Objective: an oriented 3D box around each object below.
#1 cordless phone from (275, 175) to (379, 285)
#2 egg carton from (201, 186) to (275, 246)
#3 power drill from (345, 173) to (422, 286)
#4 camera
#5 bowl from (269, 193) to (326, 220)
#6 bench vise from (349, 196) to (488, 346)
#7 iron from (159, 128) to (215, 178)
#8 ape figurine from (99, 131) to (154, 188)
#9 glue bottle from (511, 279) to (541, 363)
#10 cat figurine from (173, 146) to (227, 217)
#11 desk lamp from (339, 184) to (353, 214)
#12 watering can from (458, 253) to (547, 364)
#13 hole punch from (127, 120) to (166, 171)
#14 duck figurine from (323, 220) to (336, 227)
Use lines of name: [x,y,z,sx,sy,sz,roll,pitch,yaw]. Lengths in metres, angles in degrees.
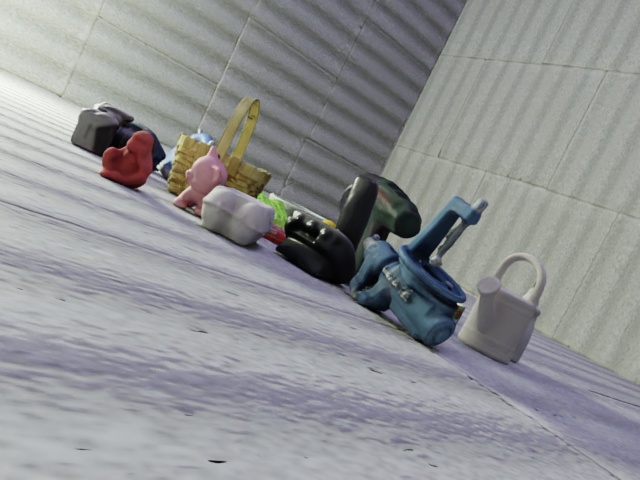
cordless phone: [0.020,-0.032,0.973,0.147,0.185,0.094,29,5,35]
egg carton: [-0.130,-0.038,0.923,0.107,0.069,0.150,26,4,0]
power drill: [0.092,-0.017,1.063,0.076,0.208,0.229,24,4,-27]
camera: [-0.415,-0.216,1.176,0.137,0.101,0.143,26,4,-9]
bowl: [-0.068,-0.055,1.506,0.167,0.075,0.167,26,4,-2]
bench vise: [0.141,0.018,0.842,0.206,0.220,0.122,29,5,30]
iron: [-0.283,-0.185,1.332,0.119,0.141,0.257,24,4,-29]
ape figurine: [-0.295,-0.131,0.906,0.077,0.092,0.076,27,4,16]
glue bottle: [0.396,0.149,1.118,0.037,0.173,0.078,25,4,-16]
cat figurine: [-0.193,-0.101,0.977,0.067,0.118,0.128,26,4,-5]
desk lamp: [0.095,-0.050,1.471,0.118,0.213,0.203,26,4,3]
watering can: [0.333,0.113,1.023,0.100,0.194,0.173,28,4,23]
hole punch: [-0.412,-0.219,1.312,0.108,0.091,0.101,27,4,15]
duck figurine: [0.011,0.004,1.157,0.105,0.086,0.077,26,4,-9]
